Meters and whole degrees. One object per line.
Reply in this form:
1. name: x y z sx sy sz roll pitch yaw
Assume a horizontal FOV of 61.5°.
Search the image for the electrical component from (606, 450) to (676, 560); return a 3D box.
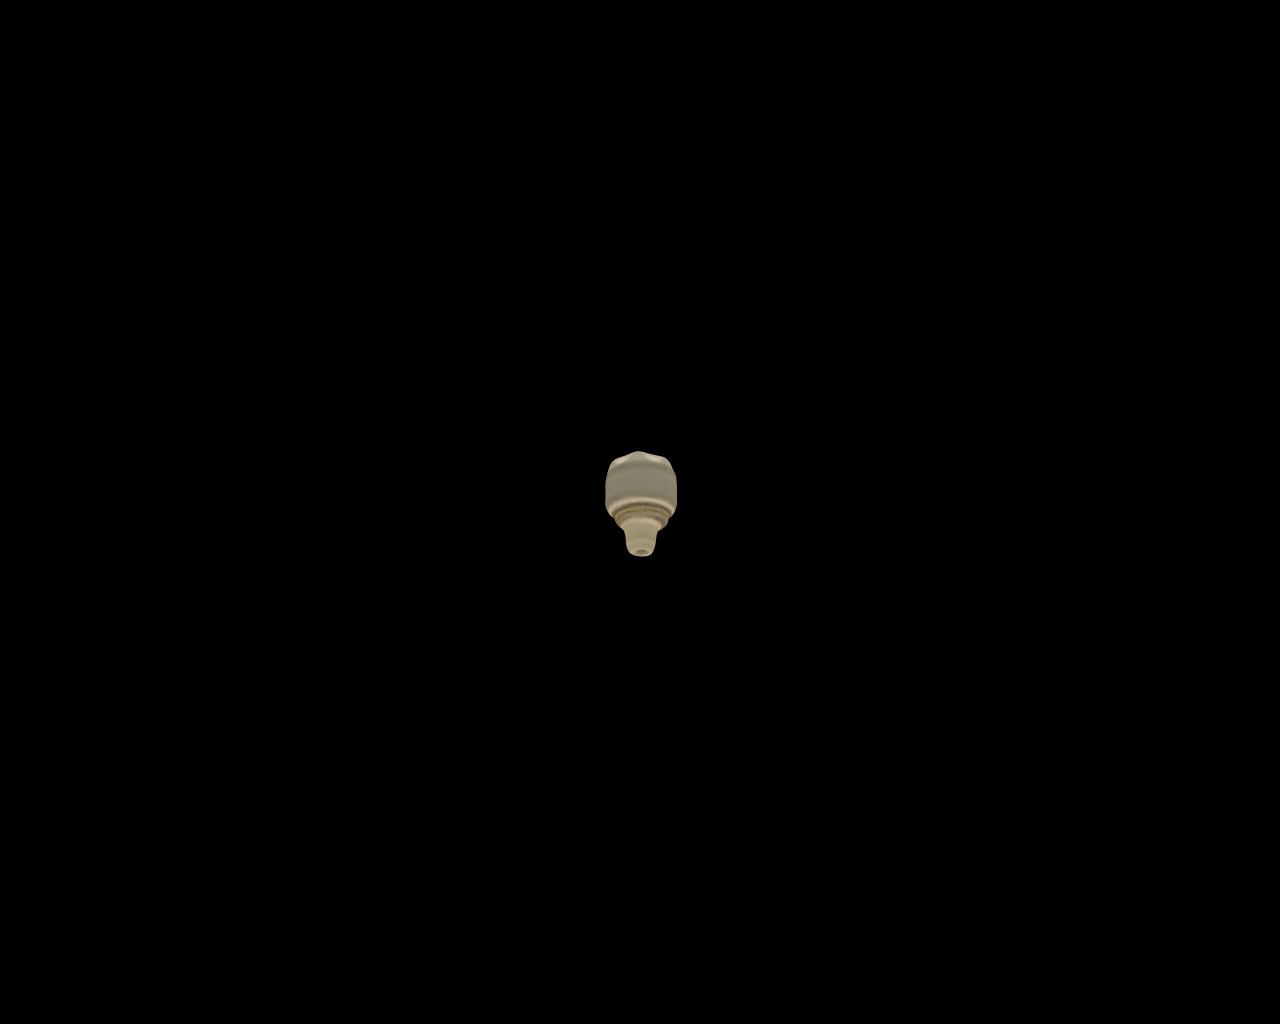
1. electrical component: 0.001 -0.003 0.650 0.043 0.062 0.043 0 -26 0
